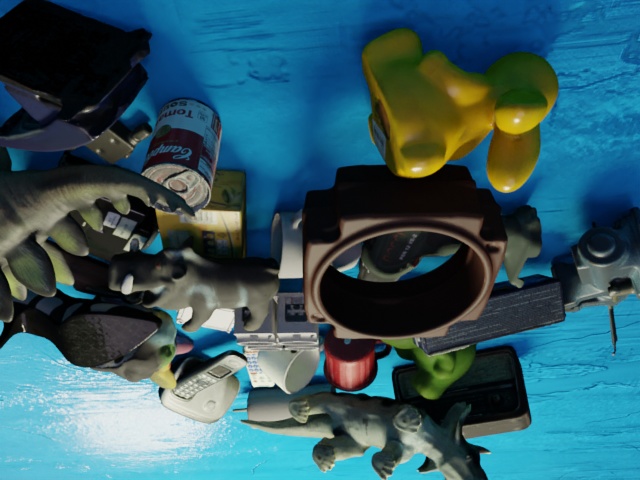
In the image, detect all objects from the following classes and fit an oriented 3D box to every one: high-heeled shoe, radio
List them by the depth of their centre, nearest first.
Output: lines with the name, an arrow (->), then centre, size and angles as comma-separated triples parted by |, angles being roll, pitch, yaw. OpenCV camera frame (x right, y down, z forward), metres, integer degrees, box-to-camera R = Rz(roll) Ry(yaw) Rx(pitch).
high-heeled shoe -> -0.322, 0.097, 0.734 | 0.249, 0.145, 0.086 | -5, 117, 3
radio -> 0.250, 0.281, 0.959 | 0.230, 0.131, 0.073 | -18, 139, 20

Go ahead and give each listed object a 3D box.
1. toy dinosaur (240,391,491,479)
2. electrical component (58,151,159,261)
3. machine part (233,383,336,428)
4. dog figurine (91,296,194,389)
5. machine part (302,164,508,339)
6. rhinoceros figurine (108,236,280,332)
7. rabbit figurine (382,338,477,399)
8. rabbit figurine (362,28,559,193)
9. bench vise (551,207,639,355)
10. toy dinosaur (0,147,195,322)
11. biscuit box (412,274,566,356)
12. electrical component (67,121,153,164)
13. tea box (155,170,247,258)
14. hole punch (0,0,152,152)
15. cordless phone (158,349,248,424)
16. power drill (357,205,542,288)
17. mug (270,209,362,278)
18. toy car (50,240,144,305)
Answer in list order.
toy dinosaur -> 0.084, 0.303, 0.873 | 0.405, 0.131, 0.192 | 4, 170, 32
electrical component -> -0.257, -0.033, 0.636 | 0.134, 0.058, 0.115 | 25, 136, -27
machine part -> -0.052, 0.324, 1.053 | 0.243, 0.079, 0.079 | -7, 140, 9
dog figurine -> -0.256, 0.168, 0.822 | 0.192, 0.108, 0.219 | 7, 157, 29
machine part -> 0.081, 0.021, 0.572 | 0.201, 0.087, 0.201 | 0, 134, -2
rhinoceros figurine -> -0.142, 0.049, 0.616 | 0.190, 0.073, 0.112 | 5, 141, -8
rabbit figurine -> 0.164, 0.148, 0.807 | 0.159, 0.121, 0.170 | -34, 133, 25
rabbit figurine -> 0.138, -0.123, 0.479 | 0.173, 0.162, 0.121 | -16, 128, -9
bench vise -> 0.422, 0.033, 0.676 | 0.241, 0.129, 0.223 | -16, 140, 24
toy dinosaur -> -0.336, -0.022, 0.550 | 0.472, 0.105, 0.198 | -15, 107, 28
biscuit box -> 0.223, 0.096, 0.719 | 0.203, 0.059, 0.062 | -11, 97, -8
electrical component -> -0.228, -0.110, 0.571 | 0.094, 0.021, 0.063 | -24, 135, 26
tea box -> -0.140, -0.006, 0.661 | 0.098, 0.068, 0.169 | 4, 141, -6
hole punch -> -0.219, -0.131, 0.467 | 0.116, 0.142, 0.092 | 19, 137, -1
cordless phone -> -0.180, 0.248, 0.960 | 0.184, 0.089, 0.146 | -30, 132, 25
power drill -> 0.157, 0.011, 0.685 | 0.207, 0.086, 0.231 | 8, 138, 2
mug -> -0.001, -0.002, 0.666 | 0.107, 0.081, 0.109 | 2, 138, -18
toy car -> -0.312, 0.038, 0.696 | 0.202, 0.053, 0.089 | 30, 169, -32
